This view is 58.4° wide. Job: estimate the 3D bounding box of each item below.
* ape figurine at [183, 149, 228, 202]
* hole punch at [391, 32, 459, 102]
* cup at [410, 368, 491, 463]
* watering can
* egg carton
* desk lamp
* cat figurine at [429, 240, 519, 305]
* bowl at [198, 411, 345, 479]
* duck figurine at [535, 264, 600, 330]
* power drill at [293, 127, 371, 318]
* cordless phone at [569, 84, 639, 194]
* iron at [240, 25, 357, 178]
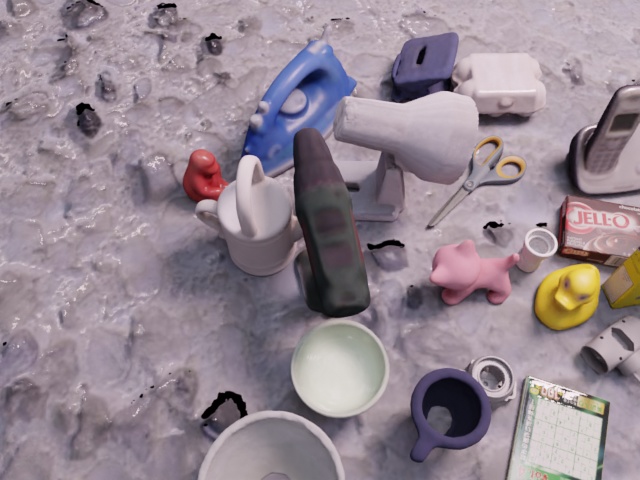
[{"bbox_3d":[-0.169,-0.099,0.848,0.076,0.092,0.078,3,63,2],"label":"ape figurine"},{"bbox_3d":[0.171,-0.286,0.943,0.101,0.091,0.109,13,64,7],"label":"hole punch"},{"bbox_3d":[0.141,0.219,0.682,0.091,0.095,0.118,35,68,17],"label":"cup"},{"bbox_3d":[-0.077,-0.038,0.759,0.173,0.194,0.101,-14,63,-7],"label":"watering can"},{"bbox_3d":[0.290,-0.251,0.937,0.150,0.069,0.107,-1,63,0],"label":"egg carton"},{"bbox_3d":[0.095,-0.114,0.786,0.203,0.213,0.118,0,63,1],"label":"desk lamp"},{"bbox_3d":[0.201,0.038,0.762,0.128,0.118,0.067,-5,63,-2],"label":"cat figurine"},{"bbox_3d":[-0.054,0.288,0.658,0.167,0.075,0.167,0,63,0],"label":"bowl"},{"bbox_3d":[0.341,0.065,0.765,0.105,0.086,0.077,-40,69,-18],"label":"duck figurine"},{"bbox_3d":[0.007,0.003,0.730,0.075,0.208,0.229,-13,63,-6],"label":"power drill"},{"bbox_3d":[0.449,-0.150,0.819,0.147,0.185,0.094,-8,63,-4],"label":"cordless phone"},{"bbox_3d":[-0.049,-0.206,0.875,0.118,0.141,0.259,31,67,15],"label":"iron"}]
